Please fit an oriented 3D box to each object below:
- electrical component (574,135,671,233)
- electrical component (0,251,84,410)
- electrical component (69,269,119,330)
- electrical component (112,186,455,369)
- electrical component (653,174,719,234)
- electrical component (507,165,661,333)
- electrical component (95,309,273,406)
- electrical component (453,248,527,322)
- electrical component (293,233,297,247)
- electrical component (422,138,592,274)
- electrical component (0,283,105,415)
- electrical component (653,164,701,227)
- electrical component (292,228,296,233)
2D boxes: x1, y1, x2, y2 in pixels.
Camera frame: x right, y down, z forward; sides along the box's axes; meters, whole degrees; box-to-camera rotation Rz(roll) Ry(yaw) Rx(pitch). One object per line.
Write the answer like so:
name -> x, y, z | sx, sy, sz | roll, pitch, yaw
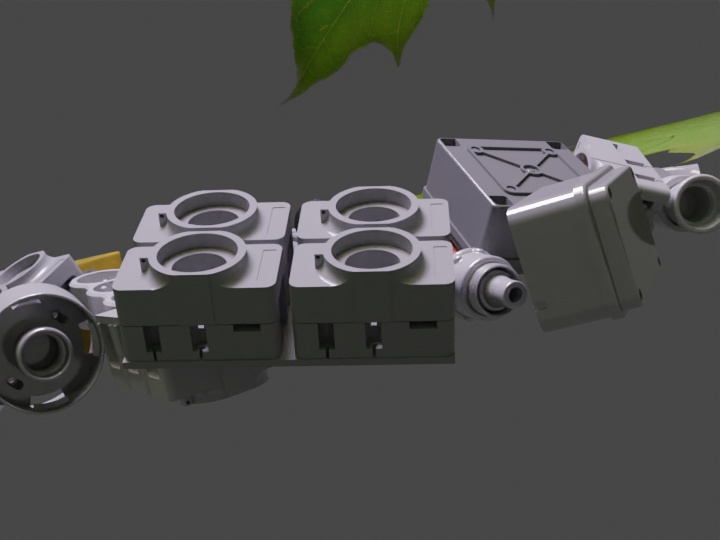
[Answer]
electrical component -> 0.193, -0.063, 0.834 | 0.056, 0.050, 0.089 | 11, 28, -12
electrical component -> -0.304, 0.054, 0.908 | 0.089, 0.061, 0.150 | -10, 31, 39
electrical component -> -0.190, 0.047, 0.872 | 0.052, 0.073, 0.138 | -15, 16, -29
electrical component -> -0.040, 0.002, 0.631 | 0.186, 0.060, 0.105 | -1, 30, 3
electrical component -> 0.251, -0.051, 0.824 | 0.045, 0.045, 0.055 | -16, 6, -6
electrical component -> 0.136, -0.016, 0.637 | 0.057, 0.078, 0.113 | -16, 5, 24
electrical component -> -0.116, 0.049, 0.741 | 0.089, 0.061, 0.150 | -18, 7, -25
electrical component -> 0.082, 0.012, 0.683 | 0.048, 0.048, 0.062 | -18, 13, -22
electrical component -> -0.058, 0.016, 0.826 | 0.080, 0.080, 0.051 | -11, 13, 36
electrical component -> 0.115, -0.047, 0.768 | 0.109, 0.056, 0.108 | -1, 32, -21
electrical component -> -0.242, 0.060, 0.806 | 0.099, 0.099, 0.064 | -18, 13, -26
electrical component -> 0.245, -0.062, 0.890 | 0.077, 0.043, 0.079 | -13, -13, 17
electrical component -> -0.056, -0.013, 1.144 | 0.079, 0.063, 0.121 | -19, 7, -35
